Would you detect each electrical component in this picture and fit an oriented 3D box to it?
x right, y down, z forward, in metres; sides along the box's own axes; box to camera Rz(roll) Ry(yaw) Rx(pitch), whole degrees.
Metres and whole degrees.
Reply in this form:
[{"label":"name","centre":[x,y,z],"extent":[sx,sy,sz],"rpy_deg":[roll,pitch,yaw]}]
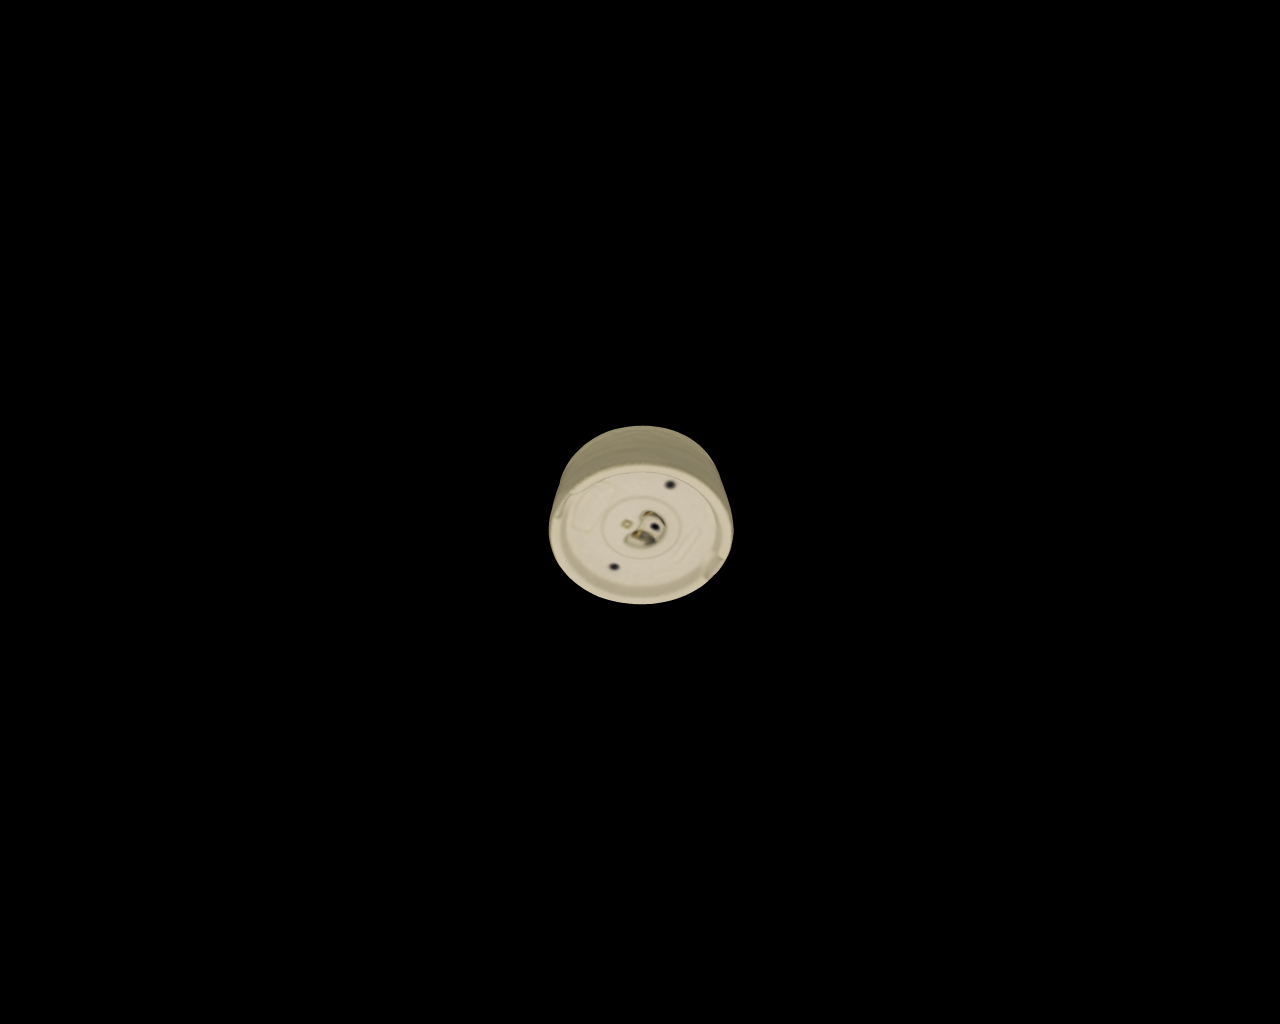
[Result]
[{"label":"electrical component","centre":[0.001,-0.003,0.650],"extent":[0.108,0.108,0.060],"rpy_deg":[0,37,0]}]
